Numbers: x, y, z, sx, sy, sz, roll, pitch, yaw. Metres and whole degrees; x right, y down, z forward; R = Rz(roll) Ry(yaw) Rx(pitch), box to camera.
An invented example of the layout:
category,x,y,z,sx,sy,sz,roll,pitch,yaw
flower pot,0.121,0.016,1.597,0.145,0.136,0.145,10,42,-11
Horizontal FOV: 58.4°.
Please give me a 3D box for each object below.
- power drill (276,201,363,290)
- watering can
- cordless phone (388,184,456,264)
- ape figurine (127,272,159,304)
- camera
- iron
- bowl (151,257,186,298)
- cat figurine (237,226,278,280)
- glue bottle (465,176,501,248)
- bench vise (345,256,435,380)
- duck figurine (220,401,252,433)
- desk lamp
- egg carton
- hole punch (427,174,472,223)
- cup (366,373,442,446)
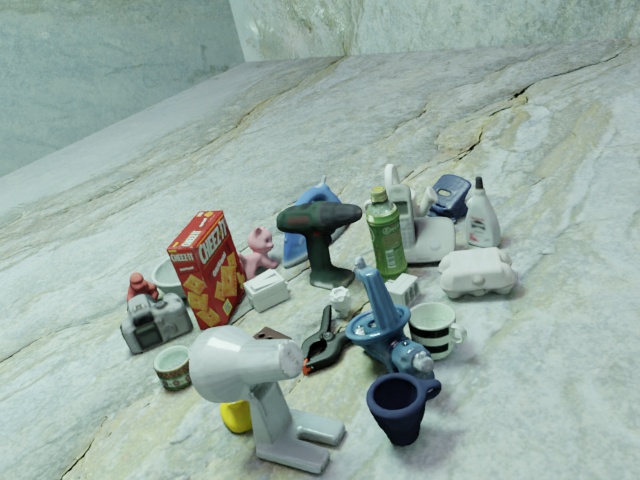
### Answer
category,x,y,z,sx,sy,sz,roll,pitch,yaw
power drill,0.012,0.005,1.269,0.228,0.209,0.076,9,36,35
watering can,0.191,-0.092,1.377,0.173,0.194,0.101,-13,29,1
cordless phone,0.224,-0.040,1.281,0.147,0.185,0.094,-5,30,15
ape figurine,-0.432,0.120,1.375,0.078,0.092,0.076,-23,30,-15
camera,-0.374,0.159,1.273,0.143,0.101,0.136,-23,30,-16
iron,-0.031,-0.054,1.459,0.118,0.142,0.259,7,35,33
bowl,-0.318,0.091,1.395,0.167,0.075,0.167,-10,29,6
cat figurine,-0.157,0.024,1.401,0.067,0.118,0.128,10,37,37
glue bottle,0.359,-0.064,1.278,0.077,0.173,0.037,12,38,38
bench vise,0.124,0.138,0.975,0.206,0.220,0.122,16,41,42
duck figurine,-0.144,0.269,0.997,0.077,0.086,0.104,-14,29,-1
desk lamp,-0.083,0.236,0.898,0.202,0.214,0.118,3,33,28
egg carton,0.318,0.069,1.170,0.150,0.069,0.107,-7,30,12
hole punch,0.324,-0.106,1.452,0.101,0.091,0.108,-28,32,-24
cup,0.134,0.263,0.880,0.118,0.095,0.091,-18,29,-7
